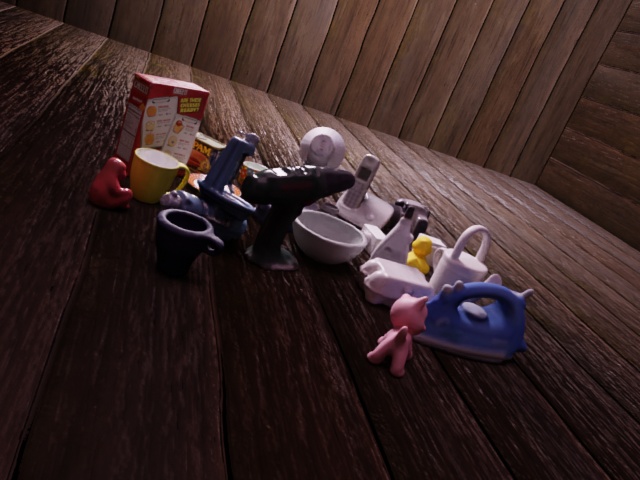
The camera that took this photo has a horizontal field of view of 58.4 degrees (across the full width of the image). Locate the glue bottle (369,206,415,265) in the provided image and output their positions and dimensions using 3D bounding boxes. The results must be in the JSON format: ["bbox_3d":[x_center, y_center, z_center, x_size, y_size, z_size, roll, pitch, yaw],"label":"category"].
[{"bbox_3d":[0.164,0.006,1.223,0.078,0.173,0.037,24,20,7],"label":"glue bottle"}]

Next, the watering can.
[{"bbox_3d":[0.304,0.062,1.195,0.172,0.194,0.101,34,23,29],"label":"watering can"}]

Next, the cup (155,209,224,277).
[{"bbox_3d":[-0.214,0.016,0.919,0.117,0.095,0.092,26,20,11],"label":"cup"}]

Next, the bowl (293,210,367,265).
[{"bbox_3d":[0.011,0.004,1.212,0.167,0.075,0.167,20,20,-7],"label":"bowl"}]

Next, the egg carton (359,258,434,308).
[{"bbox_3d":[0.152,0.092,1.141,0.151,0.069,0.107,15,21,-19],"label":"egg carton"}]

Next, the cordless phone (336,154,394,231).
[{"bbox_3d":[0.133,-0.118,1.489,0.147,0.185,0.094,29,21,18],"label":"cordless phone"}]

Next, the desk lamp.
[{"bbox_3d":[-0.015,-0.175,1.439,0.118,0.213,0.203,22,20,-1],"label":"desk lamp"}]

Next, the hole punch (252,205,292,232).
[{"bbox_3d":[-0.090,-0.078,1.294,0.109,0.091,0.100,2,28,-43],"label":"hole punch"}]

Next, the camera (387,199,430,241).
[{"bbox_3d":[0.222,-0.072,1.587,0.137,0.101,0.143,16,21,-17],"label":"camera"}]

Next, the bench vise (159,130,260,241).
[{"bbox_3d":[-0.182,-0.089,1.035,0.121,0.220,0.208,26,20,11],"label":"bench vise"}]

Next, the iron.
[{"bbox_3d":[0.280,0.134,1.063,0.259,0.141,0.118,12,22,-25],"label":"iron"}]

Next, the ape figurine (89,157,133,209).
[{"bbox_3d":[-0.384,-0.108,1.061,0.076,0.092,0.077,0,29,-46],"label":"ape figurine"}]

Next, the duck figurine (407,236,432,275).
[{"bbox_3d":[0.234,0.032,1.356,0.077,0.086,0.105,26,20,11],"label":"duck figurine"}]

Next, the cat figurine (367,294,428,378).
[{"bbox_3d":[0.137,0.141,0.931,0.067,0.118,0.128,26,20,10],"label":"cat figurine"}]

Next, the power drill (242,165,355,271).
[{"bbox_3d":[-0.054,-0.049,1.083,0.230,0.208,0.075,4,27,-41],"label":"power drill"}]
